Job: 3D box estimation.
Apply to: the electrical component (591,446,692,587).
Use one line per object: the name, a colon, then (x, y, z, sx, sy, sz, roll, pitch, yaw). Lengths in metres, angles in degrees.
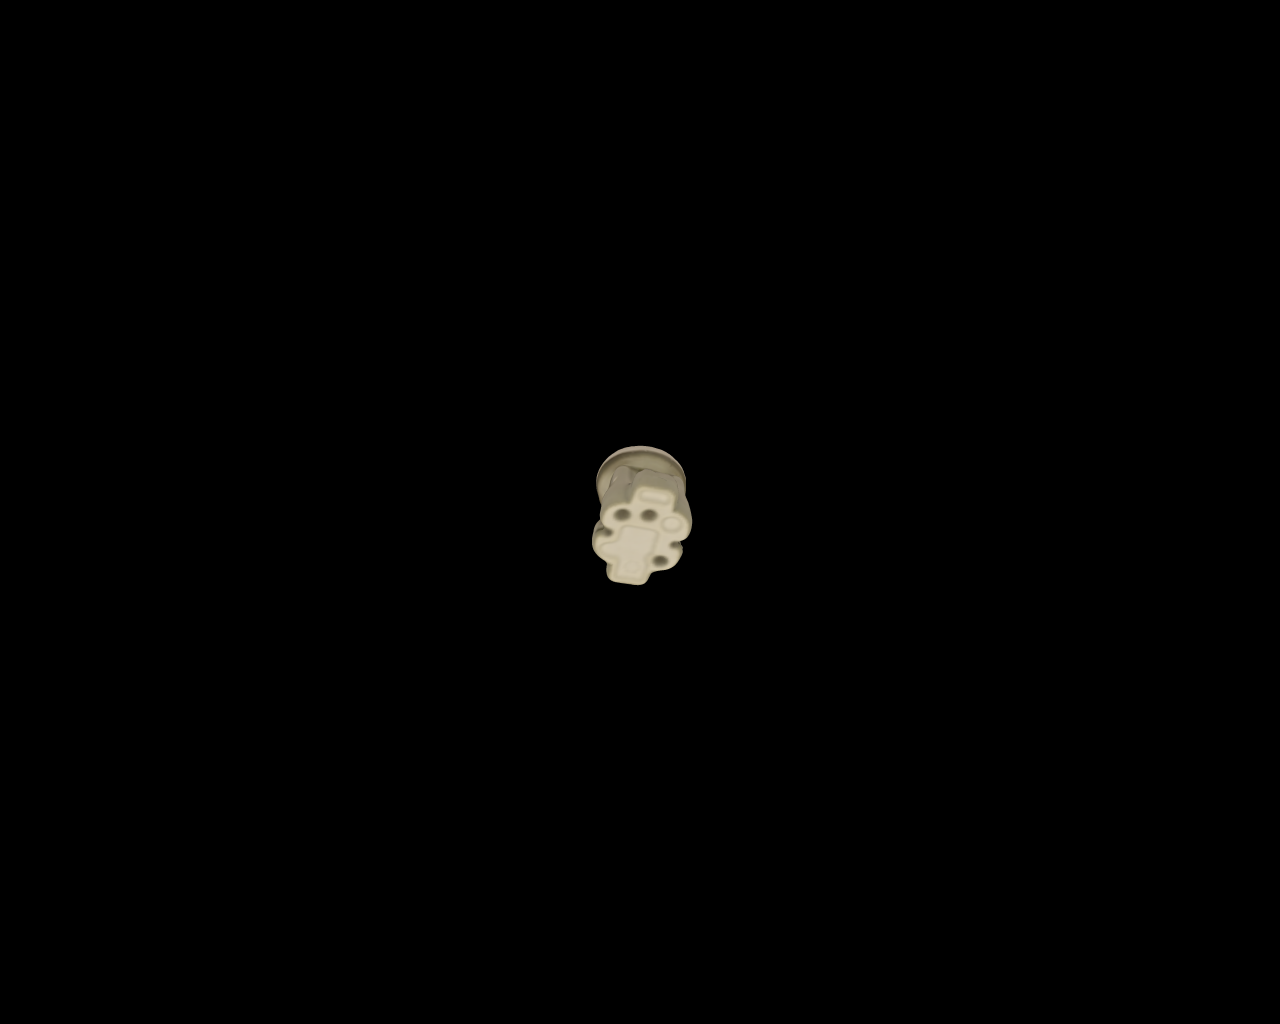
electrical component: (0.001, -0.003, 0.650, 0.058, 0.078, 0.057, 11, 40, -9)
